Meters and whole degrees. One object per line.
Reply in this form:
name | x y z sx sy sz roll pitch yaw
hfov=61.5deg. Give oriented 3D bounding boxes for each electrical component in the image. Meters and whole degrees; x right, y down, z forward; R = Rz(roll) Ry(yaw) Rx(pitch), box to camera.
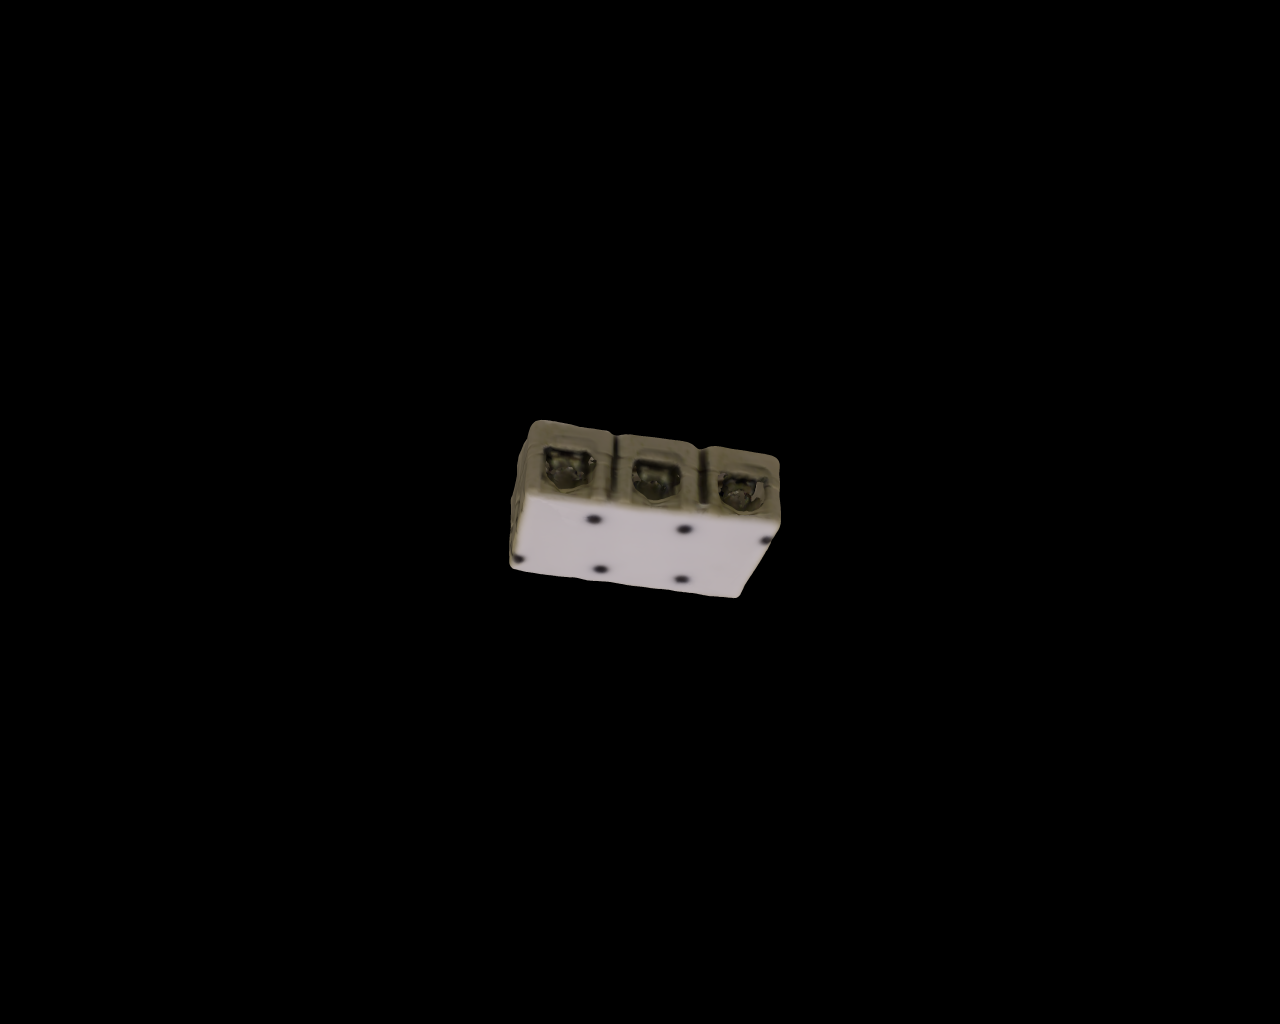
electrical component | 0.001 -0.003 0.650 0.150 0.062 0.089 8 -35 -11
